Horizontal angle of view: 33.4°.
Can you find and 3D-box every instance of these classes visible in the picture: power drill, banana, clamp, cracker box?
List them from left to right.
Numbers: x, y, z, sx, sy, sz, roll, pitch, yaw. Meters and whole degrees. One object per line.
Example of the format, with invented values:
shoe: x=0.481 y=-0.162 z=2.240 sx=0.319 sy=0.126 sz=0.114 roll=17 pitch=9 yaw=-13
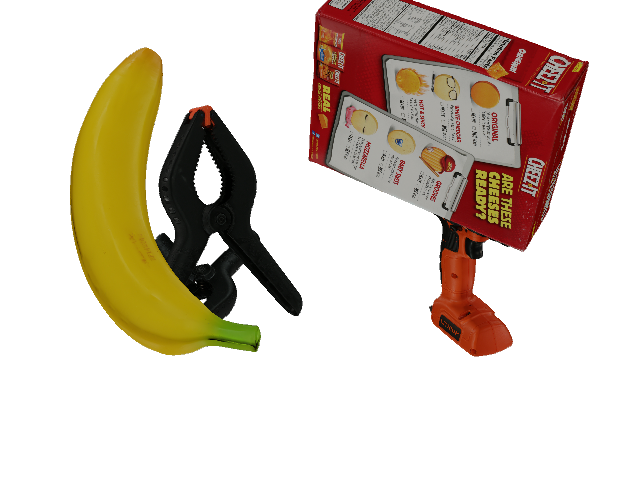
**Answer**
banana: x=-0.090 y=-0.016 z=0.531 sx=0.069 sy=0.198 sz=0.037 roll=-13 pitch=-32 yaw=-16
clamp: x=-0.120 y=0.041 z=1.174 sx=0.120 sy=0.039 sz=0.171 roll=-12 pitch=40 yaw=-2
clamp: x=-0.088 y=-0.015 z=0.963 sx=0.164 sy=0.210 sz=0.036 roll=-1 pitch=1 yaw=-34
cracker box: x=0.099 y=-0.106 z=0.893 sx=0.214 sy=0.164 sz=0.072 roll=24 pitch=50 yaw=18
power drill: x=0.164 y=0.023 z=1.120 sx=0.057 sy=0.188 sz=0.185 roll=-12 pitch=25 yaw=-18
